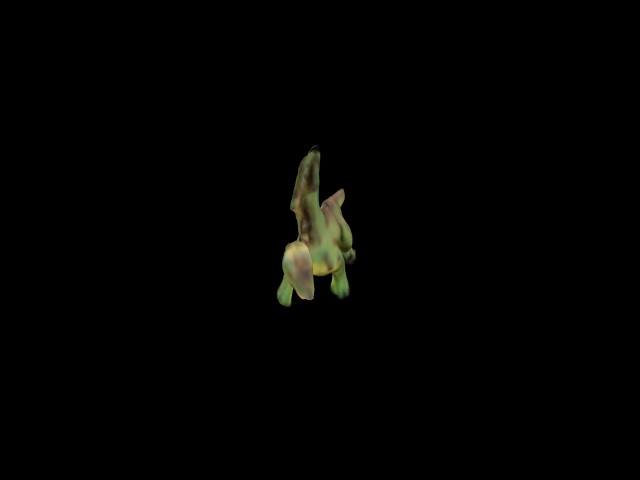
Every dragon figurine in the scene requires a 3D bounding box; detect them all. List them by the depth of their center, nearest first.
[{"bbox_3d":[0.003,-0.043,0.850,0.122,0.237,0.420,5,42,6],"label":"dragon figurine"}]
